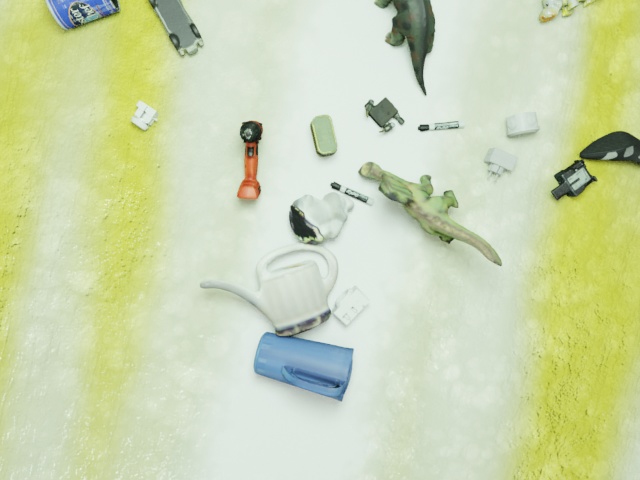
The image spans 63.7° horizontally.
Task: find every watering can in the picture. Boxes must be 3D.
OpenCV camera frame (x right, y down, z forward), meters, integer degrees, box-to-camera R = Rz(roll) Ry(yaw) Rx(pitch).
[{"bbox_3d":[-0.107,0.138,1.298,0.349,0.104,0.224,-18,92,-15],"label":"watering can"}]

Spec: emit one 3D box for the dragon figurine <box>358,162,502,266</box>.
[{"bbox_3d":[0.231,-0.078,1.218,0.242,0.417,0.120,10,115,-41],"label":"dragon figurine"}]

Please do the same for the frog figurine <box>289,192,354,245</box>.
[{"bbox_3d":[0.004,-0.066,1.315,0.138,0.120,0.162,38,50,18],"label":"frog figurine"}]
